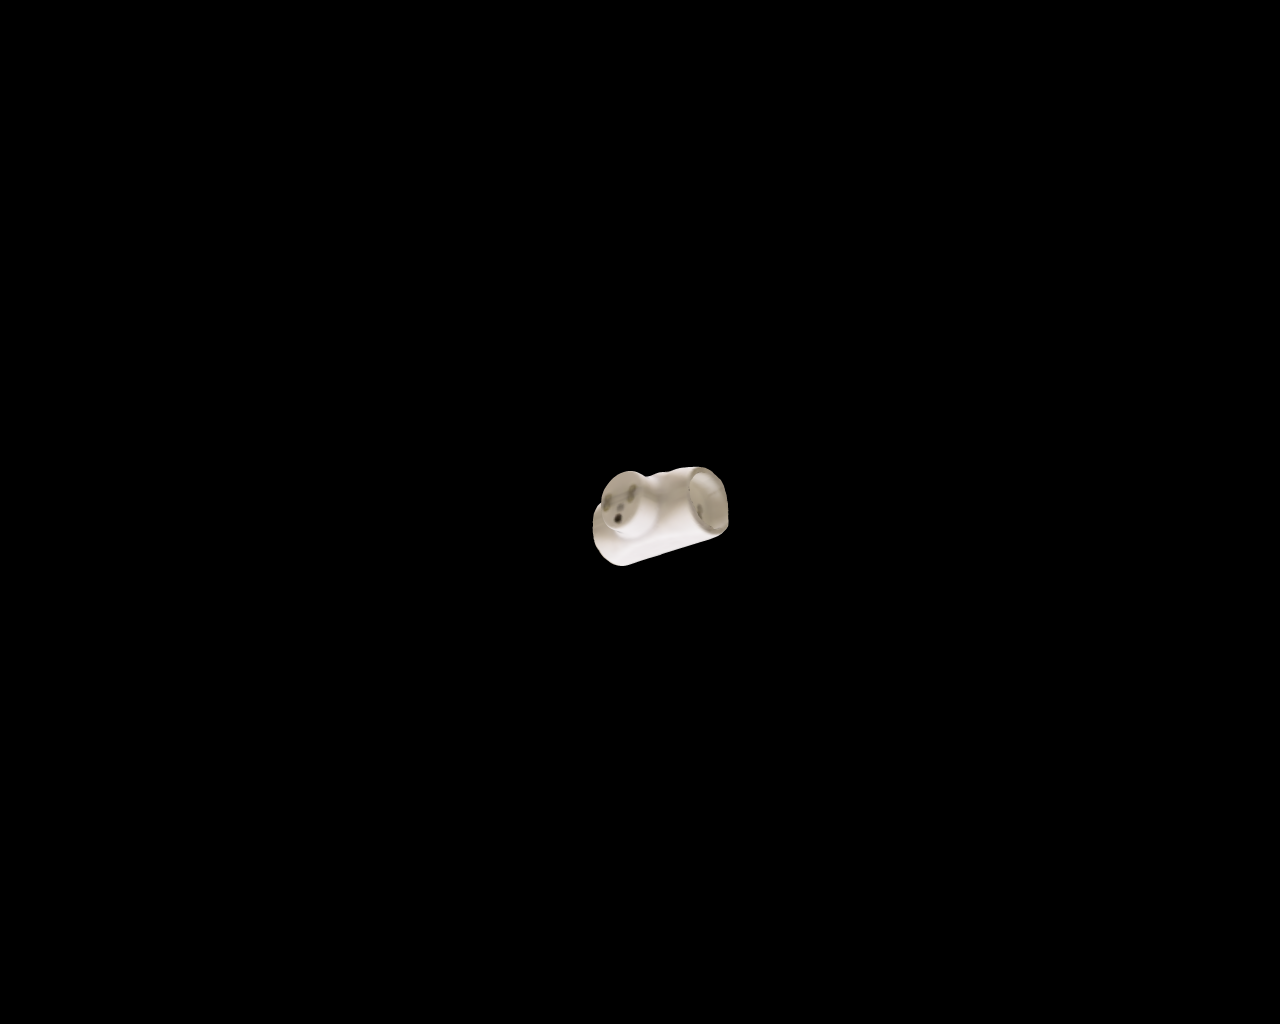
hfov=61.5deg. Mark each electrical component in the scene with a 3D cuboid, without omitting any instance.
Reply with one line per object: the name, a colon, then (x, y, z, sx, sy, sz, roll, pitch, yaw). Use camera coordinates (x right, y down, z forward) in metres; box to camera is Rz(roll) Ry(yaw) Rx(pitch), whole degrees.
electrical component: (0.001, -0.003, 0.650, 0.077, 0.044, 0.079, -20, -32, 36)
